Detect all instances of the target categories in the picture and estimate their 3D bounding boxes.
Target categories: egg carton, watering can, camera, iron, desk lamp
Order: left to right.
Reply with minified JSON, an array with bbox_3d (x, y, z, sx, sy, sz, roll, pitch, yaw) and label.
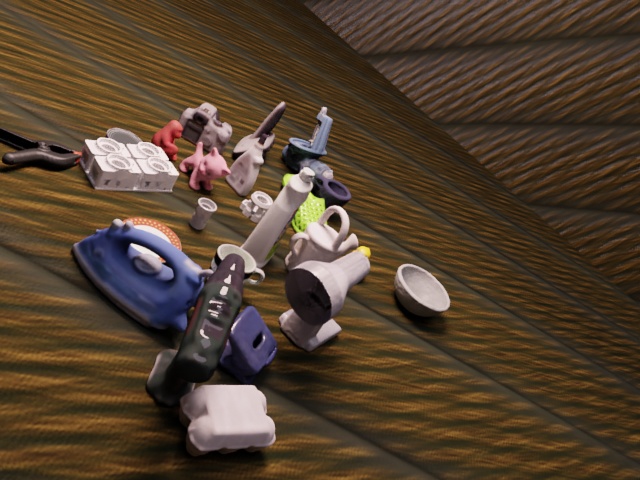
[{"bbox_3d":[-0.309,0.040,1.006,0.258,0.141,0.119,35,29,-1],"label":"iron"},{"bbox_3d":[-0.307,-0.326,1.594,0.143,0.100,0.137,30,29,-10],"label":"camera"},{"bbox_3d":[-0.144,0.282,0.896,0.151,0.069,0.107,10,37,-38],"label":"egg carton"},{"bbox_3d":[0.003,0.117,1.148,0.117,0.213,0.204,45,30,17],"label":"desk lamp"},{"bbox_3d":[0.011,0.003,1.346,0.100,0.194,0.173,47,31,21],"label":"watering can"}]

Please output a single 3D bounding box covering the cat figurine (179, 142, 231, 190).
[{"bbox_3d":[-0.276,-0.185,1.401,0.067,0.117,0.127,-1,45,-47],"label":"cat figurine"}]

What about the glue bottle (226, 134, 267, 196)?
[{"bbox_3d":[-0.178,-0.200,1.469,0.078,0.173,0.037,48,31,22],"label":"glue bottle"}]

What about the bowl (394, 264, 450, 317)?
[{"bbox_3d":[0.256,0.146,1.517,0.168,0.074,0.167,26,30,-16],"label":"bowl"}]

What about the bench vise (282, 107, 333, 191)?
[{"bbox_3d":[-0.003,-0.269,1.707,0.207,0.219,0.122,45,30,17],"label":"bench vise"}]

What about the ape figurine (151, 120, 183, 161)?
[{"bbox_3d":[-0.374,-0.256,1.430,0.076,0.092,0.078,27,30,-14],"label":"ape figurine"}]

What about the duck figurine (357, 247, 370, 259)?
[{"bbox_3d":[0.099,0.053,1.478,0.077,0.086,0.105,43,30,13],"label":"duck figurine"}]

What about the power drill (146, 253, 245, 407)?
[{"bbox_3d":[-0.190,0.151,0.898,0.076,0.208,0.229,27,30,-15],"label":"power drill"}]

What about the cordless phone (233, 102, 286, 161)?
[{"bbox_3d":[-0.163,-0.308,1.633,0.094,0.185,0.147,29,29,-11],"label":"cordless phone"}]

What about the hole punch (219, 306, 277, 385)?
[{"bbox_3d":[-0.126,0.188,1.034,0.101,0.091,0.109,36,29,1],"label":"hole punch"}]

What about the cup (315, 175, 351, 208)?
[{"bbox_3d":[0.018,-0.121,1.641,0.117,0.095,0.092,39,29,6],"label":"cup"}]
